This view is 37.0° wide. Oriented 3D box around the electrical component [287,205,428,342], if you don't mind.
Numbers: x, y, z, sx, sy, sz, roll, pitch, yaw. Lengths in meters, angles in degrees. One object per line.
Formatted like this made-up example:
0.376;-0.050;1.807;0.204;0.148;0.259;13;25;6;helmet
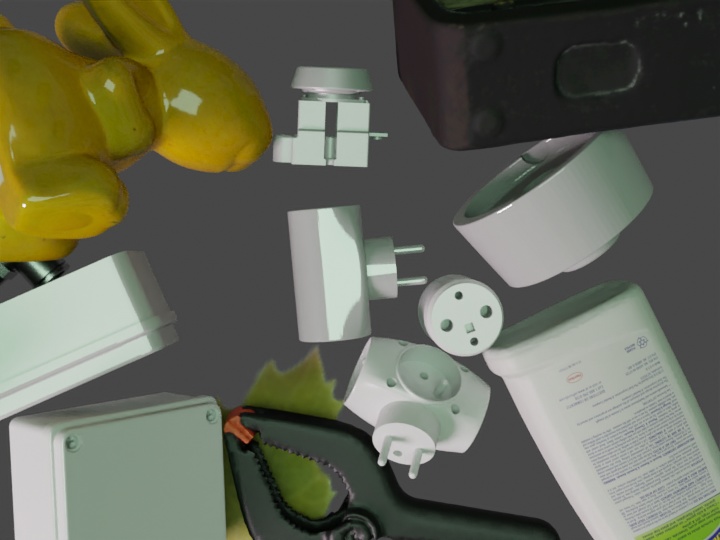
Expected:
0.000;0.000;0.635;0.079;0.043;0.077;-5;93;-3;electrical component

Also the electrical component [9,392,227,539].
-0.133;0.129;0.602;0.109;0.056;0.108;-5;94;-45;electrical component

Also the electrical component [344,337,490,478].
0.030;0.086;0.627;0.077;0.079;0.044;23;134;-3;electrical component

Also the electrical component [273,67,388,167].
-0.017;-0.090;0.630;0.066;0.048;0.055;2;100;-3;electrical component

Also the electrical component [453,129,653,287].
0.114;-0.034;0.610;0.108;0.108;0.060;-37;100;-1;electrical component

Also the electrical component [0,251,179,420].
-0.166;0.037;0.612;0.113;0.078;0.057;-24;91;-1;electrical component

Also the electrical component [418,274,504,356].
0.059;0.026;0.633;0.045;0.055;0.045;0;93;-3;electrical component
